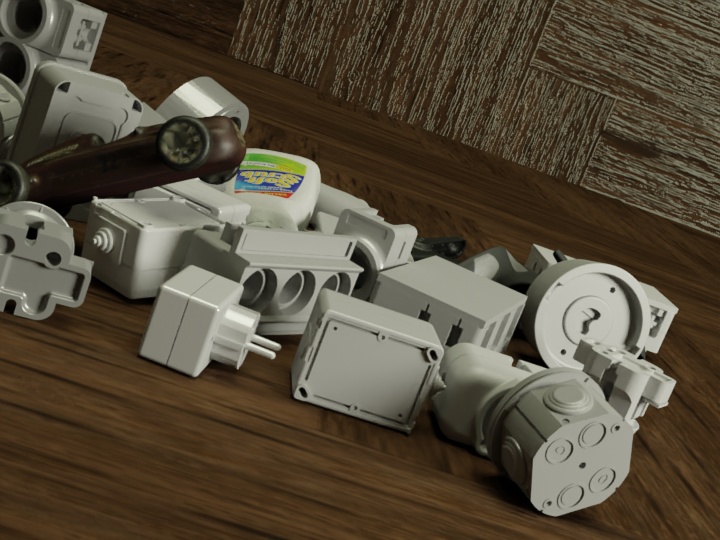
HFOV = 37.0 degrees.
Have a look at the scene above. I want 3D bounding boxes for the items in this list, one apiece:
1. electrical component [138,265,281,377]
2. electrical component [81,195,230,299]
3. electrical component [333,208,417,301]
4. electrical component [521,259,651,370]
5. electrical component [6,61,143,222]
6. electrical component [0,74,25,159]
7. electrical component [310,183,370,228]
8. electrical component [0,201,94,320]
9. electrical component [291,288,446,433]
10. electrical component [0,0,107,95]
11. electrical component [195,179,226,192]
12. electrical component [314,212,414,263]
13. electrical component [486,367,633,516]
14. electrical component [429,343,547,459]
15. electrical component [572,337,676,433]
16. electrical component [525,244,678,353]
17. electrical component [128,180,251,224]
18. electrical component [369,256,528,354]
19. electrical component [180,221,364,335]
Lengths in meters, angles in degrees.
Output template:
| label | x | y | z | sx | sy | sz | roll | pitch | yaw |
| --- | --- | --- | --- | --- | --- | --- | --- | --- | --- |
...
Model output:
| label | x | y | z | sx | sy | sz | roll | pitch | yaw |
| --- | --- | --- | --- | --- | --- | --- | --- | --- | --- |
| electrical component | -0.086 | 0.037 | 0.664 | 0.077 | 0.047 | 0.065 | 21 | 13 | 2 |
| electrical component | -0.150 | -0.014 | 0.756 | 0.062 | 0.061 | 0.096 | 27 | 20 | 35 |
| electrical component | 0.000 | 0.000 | 0.854 | 0.050 | 0.089 | 0.056 | 26 | 14 | 21 |
| electrical component | 0.197 | 0.042 | 0.963 | 0.108 | 0.108 | 0.060 | 18 | 7 | -14 |
| electrical component | -0.233 | -0.103 | 0.862 | 0.078 | 0.113 | 0.057 | 10 | 20 | -39 |
| electrical component | -0.320 | -0.124 | 0.892 | 0.080 | 0.080 | 0.051 | 21 | 18 | 1 |
| electrical component | -0.015 | -0.061 | 1.180 | 0.077 | 0.044 | 0.079 | 29 | 15 | 31 |
| electrical component | -0.203 | -0.008 | 0.650 | 0.078 | 0.058 | 0.057 | 16 | 17 | -18 |
| electrical component | 0.009 | 0.058 | 0.693 | 0.096 | 0.061 | 0.061 | 19 | 13 | -9 |
| electrical component | -0.308 | -0.185 | 0.994 | 0.089 | 0.150 | 0.062 | 25 | 12 | 16 |
| electrical component | -0.152 | -0.062 | 0.923 | 0.077 | 0.044 | 0.079 | -24 | 59 | -15 |
| electrical component | -0.003 | -0.008 | 0.974 | 0.100 | 0.048 | 0.099 | 19 | 13 | -9 |
| electrical component | 0.121 | 0.103 | 0.647 | 0.080 | 0.080 | 0.051 | 14 | 20 | -29 |
| electrical component | 0.099 | 0.092 | 0.712 | 0.095 | 0.053 | 0.059 | 19 | 13 | -9 |
| electrical component | 0.199 | 0.096 | 0.845 | 0.078 | 0.057 | 0.058 | 28 | 15 | 30 |
| electrical component | 0.253 | 0.034 | 1.170 | 0.150 | 0.061 | 0.089 | 19 | 13 | -7 |
| electrical component | -0.135 | -0.034 | 0.845 | 0.096 | 0.061 | 0.061 | 24 | 13 | 16 |
| electrical component | 0.067 | 0.040 | 0.857 | 0.089 | 0.061 | 0.150 | 25 | 13 | 16 |
| electrical component | -0.064 | 0.004 | 0.763 | 0.063 | 0.078 | 0.121 | 31 | 17 | 34 |
